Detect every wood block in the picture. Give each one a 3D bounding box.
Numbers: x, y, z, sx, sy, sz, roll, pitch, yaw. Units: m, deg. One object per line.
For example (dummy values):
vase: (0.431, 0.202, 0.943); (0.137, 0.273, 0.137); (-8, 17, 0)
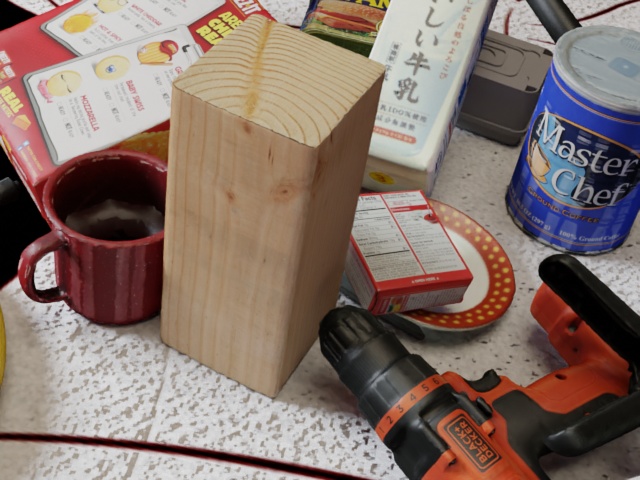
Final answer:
wood block: (-0.034, -0.015, 0.643); (0.090, 0.206, 0.090); (25, 46, 15)

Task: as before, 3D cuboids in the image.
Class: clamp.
clamp: (0.257, -0.146, 0.945); (0.164, 0.036, 0.210); (16, 48, -28)
clamp: (0.197, 0.071, 0.635); (0.171, 0.039, 0.120); (9, 70, -28)

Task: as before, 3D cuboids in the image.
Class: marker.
marker: (-0.259, -0.014, 0.735); (0.120, 0.020, 0.020); (-31, 57, -35)

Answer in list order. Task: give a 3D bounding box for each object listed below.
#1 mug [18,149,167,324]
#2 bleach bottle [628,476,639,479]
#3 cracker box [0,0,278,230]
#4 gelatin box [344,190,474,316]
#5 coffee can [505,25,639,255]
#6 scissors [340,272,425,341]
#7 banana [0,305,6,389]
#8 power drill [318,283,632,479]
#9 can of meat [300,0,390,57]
mug: (-0.141, 0.005, 0.692); (0.117, 0.081, 0.093); (-30, 56, -35)
bleach bottle: (0.098, 0.196, 0.542); (0.250, 0.068, 0.102); (-14, 93, -15)
cracker box: (-0.137, -0.115, 0.794); (0.213, 0.072, 0.164); (-28, 54, -16)
gelatin box: (0.050, 0.007, 0.722); (0.073, 0.030, 0.089); (-7, 49, -25)
coffee can: (0.206, -0.073, 0.799); (0.102, 0.140, 0.103); (6, 43, -6)
scissors: (-0.005, 0.001, 0.771); (0.202, 0.016, 0.096); (25, 40, 6)
banana: (-0.224, 0.066, 0.644); (0.069, 0.037, 0.198); (4, 44, -9)
power drill: (0.113, 0.084, 0.664); (0.187, 0.057, 0.184); (-28, 67, -31)
can of meat: (0.032, -0.180, 0.940); (0.102, 0.057, 0.084); (13, 45, 3)
